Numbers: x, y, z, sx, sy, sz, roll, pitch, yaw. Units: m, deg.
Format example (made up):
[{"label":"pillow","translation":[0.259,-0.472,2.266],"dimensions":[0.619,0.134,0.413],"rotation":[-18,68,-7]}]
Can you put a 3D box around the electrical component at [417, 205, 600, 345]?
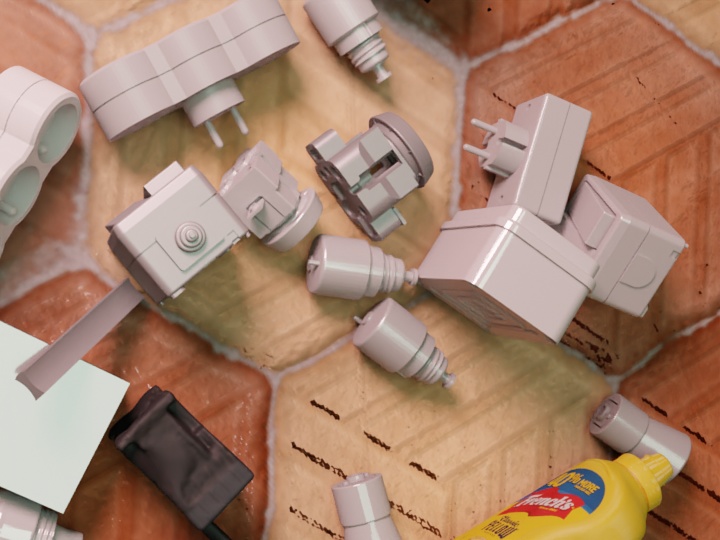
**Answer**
[{"label":"electrical component","translation":[0.094,0.002,0.703],"dimensions":[0.078,0.113,0.057],"rotation":[35,81,-14]}]

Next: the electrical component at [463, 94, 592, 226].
[{"label":"electrical component","translation":[0.107,-0.081,0.745],"dimensions":[0.076,0.047,0.083],"rotation":[20,82,-16]}]

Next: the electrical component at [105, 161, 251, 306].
[{"label":"electrical component","translation":[-0.112,-0.023,0.645],"dimensions":[0.062,0.096,0.061],"rotation":[-41,97,-15]}]

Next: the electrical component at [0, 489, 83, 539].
[{"label":"electrical component","translation":[-0.197,0.157,0.639],"dimensions":[0.062,0.043,0.043],"rotation":[20,82,-17]}]

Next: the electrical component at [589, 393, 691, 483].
[{"label":"electrical component","translation":[0.198,0.119,0.771],"dimensions":[0.065,0.044,0.044],"rotation":[36,78,-9]}]

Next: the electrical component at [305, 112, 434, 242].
[{"label":"electrical component","translation":[0.011,-0.067,0.708],"dimensions":[0.057,0.058,0.078],"rotation":[-38,99,-13]}]

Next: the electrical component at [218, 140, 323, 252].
[{"label":"electrical component","translation":[-0.057,-0.044,0.687],"dimensions":[0.048,0.066,0.055],"rotation":[-40,112,20]}]

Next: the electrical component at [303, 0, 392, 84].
[{"label":"electrical component","translation":[-0.005,-0.160,0.715],"dimensions":[0.040,0.040,0.078],"rotation":[-36,99,-16]}]

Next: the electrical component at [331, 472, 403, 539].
[{"label":"electrical component","translation":[0.005,0.166,0.706],"dimensions":[0.044,0.044,0.065],"rotation":[-14,88,-18]}]

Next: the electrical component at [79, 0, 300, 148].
[{"label":"electrical component","translation":[-0.097,-0.114,0.677],"dimensions":[0.138,0.052,0.073],"rotation":[-31,97,-17]}]

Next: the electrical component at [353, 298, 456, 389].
[{"label":"electrical component","translation":[0.031,0.052,0.719],"dimensions":[0.078,0.040,0.040],"rotation":[38,77,-13]}]

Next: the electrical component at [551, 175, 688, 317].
[{"label":"electrical component","translation":[0.169,-0.022,0.743],"dimensions":[0.061,0.096,0.061],"rotation":[22,111,-16]}]

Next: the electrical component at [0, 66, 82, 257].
[{"label":"electrical component","translation":[-0.232,-0.060,0.632],"dimensions":[0.074,0.052,0.138],"rotation":[27,79,7]}]

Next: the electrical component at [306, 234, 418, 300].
[{"label":"electrical component","translation":[0.000,0.000,0.710],"dimensions":[0.078,0.040,0.040],"rotation":[8,86,-18]}]
